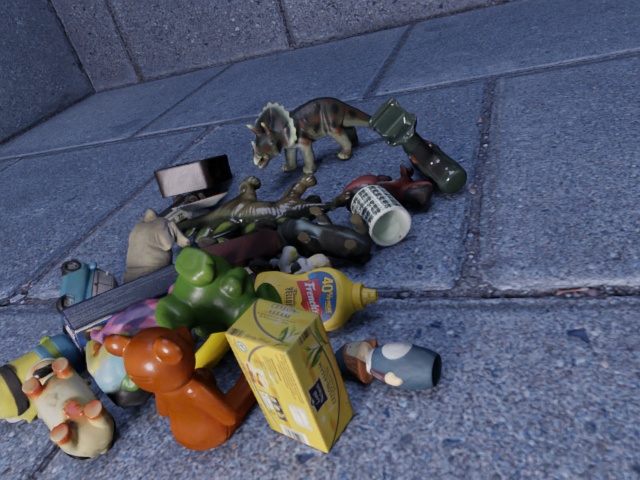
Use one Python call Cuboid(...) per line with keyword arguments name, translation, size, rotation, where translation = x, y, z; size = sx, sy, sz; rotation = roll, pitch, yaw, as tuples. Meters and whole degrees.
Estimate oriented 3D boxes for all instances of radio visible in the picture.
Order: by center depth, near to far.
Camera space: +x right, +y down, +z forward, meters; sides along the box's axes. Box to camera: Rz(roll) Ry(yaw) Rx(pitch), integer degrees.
Cuboid(name="radio", translation=(-0.314, -0.167, 1.371), size=(0.131, 0.073, 0.230), rotation=(-11, 13, 9))

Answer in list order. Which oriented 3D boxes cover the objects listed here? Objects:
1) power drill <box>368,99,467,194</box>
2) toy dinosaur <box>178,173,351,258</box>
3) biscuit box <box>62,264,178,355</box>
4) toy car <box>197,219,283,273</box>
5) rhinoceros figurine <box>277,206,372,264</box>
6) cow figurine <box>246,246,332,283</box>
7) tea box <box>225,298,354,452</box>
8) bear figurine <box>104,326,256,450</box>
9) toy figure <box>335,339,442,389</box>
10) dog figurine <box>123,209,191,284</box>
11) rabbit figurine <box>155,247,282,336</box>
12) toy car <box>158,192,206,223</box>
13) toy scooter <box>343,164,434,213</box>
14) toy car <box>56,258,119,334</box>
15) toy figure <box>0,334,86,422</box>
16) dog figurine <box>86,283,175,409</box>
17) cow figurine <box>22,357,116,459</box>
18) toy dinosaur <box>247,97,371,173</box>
Cuboid(name="power drill", translation=(0.187, -0.193, 1.090), size=(0.086, 0.207, 0.232), rotation=(-43, 45, 9))
Cuboid(name="toy dinosaur", translation=(-0.155, -0.041, 1.113), size=(0.472, 0.104, 0.198), rotation=(-8, 34, 25))
Cuboid(name="biscuit box", translation=(-0.312, 0.111, 0.893), size=(0.203, 0.059, 0.063), rotation=(-24, 45, -32))
Cuboid(name="toy car", translation=(-0.147, 0.026, 0.920), size=(0.202, 0.053, 0.089), rotation=(-16, 60, 32))
Cuboid(name="rhinoceros figurine", translation=(-0.002, -0.003, 0.960), size=(0.190, 0.112, 0.073), rotation=(6, 65, 13))
Cuboid(name="cow figurine", translation=(-0.066, 0.064, 0.917), size=(0.168, 0.068, 0.098), rotation=(-5, 37, 27))
Cuboid(name="tea box", translation=(-0.032, 0.160, 0.637), size=(0.098, 0.169, 0.068), rotation=(9, 39, 36))
Cuboid(name="bear figurine", translation=(-0.168, 0.165, 0.675), size=(0.120, 0.195, 0.132), rotation=(-6, 30, 24))
Cuboid(name="toy figure", translation=(0.079, 0.158, 0.698), size=(0.155, 0.057, 0.064), rotation=(0, -5, 31))
Cuboid(name="dog figurine", translation=(-0.333, 0.054, 0.983), size=(0.121, 0.172, 0.190), rotation=(-13, 21, 30))
Cuboid(name="rabbit figurine", translation=(-0.114, 0.102, 0.741), size=(0.170, 0.159, 0.121), rotation=(26, 88, 21))
Cuboid(name="toy car", translation=(-0.356, -0.053, 1.279), size=(0.074, 0.056, 0.202), rotation=(-1, 34, 47))
Cuboid(name="toy scooter", translation=(0.138, -0.108, 1.093), size=(0.184, 0.075, 0.135), rotation=(-5, 32, 16))
Cuboid(name="toy car", translation=(-0.432, 0.106, 1.013), size=(0.103, 0.109, 0.162), rotation=(-6, 36, -15))
Cuboid(name="toy figure", translation=(-0.447, 0.207, 0.858), size=(0.082, 0.089, 0.180), rotation=(10, 41, 48))
Cuboid(name="dog figurine", translation=(-0.228, 0.129, 0.806), size=(0.219, 0.108, 0.192), rotation=(-35, 20, -10))
Cuboid(name="cow figurine", translation=(-0.356, 0.231, 0.761), size=(0.195, 0.127, 0.085), rotation=(30, 54, 35))
Cuboid(name="toy dinosaur", translation=(-0.007, -0.287, 1.354), size=(0.405, 0.191, 0.131), rotation=(-28, 33, -16))
